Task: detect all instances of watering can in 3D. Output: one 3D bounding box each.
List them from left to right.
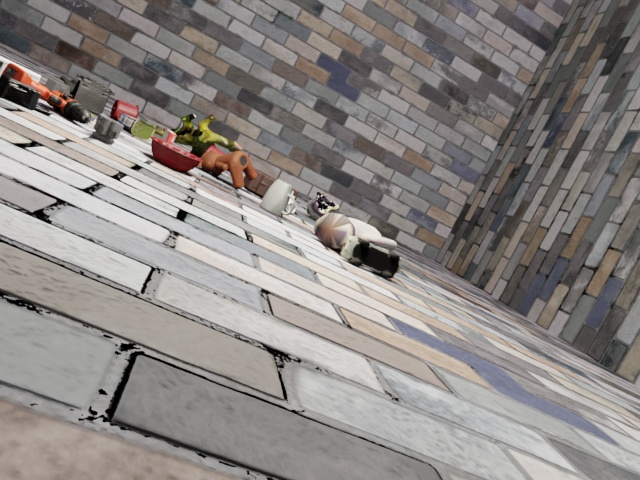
[{"bbox_3d":[0.069,-0.015,1.578,0.223,0.104,0.349,18,-4,-44],"label":"watering can"}]

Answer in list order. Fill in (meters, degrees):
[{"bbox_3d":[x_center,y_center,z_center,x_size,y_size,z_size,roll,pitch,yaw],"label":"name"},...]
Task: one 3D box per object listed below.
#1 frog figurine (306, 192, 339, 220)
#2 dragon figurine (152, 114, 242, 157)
[{"bbox_3d":[0.007,-0.111,2.204,0.137,0.125,0.156,19,-32,2],"label":"frog figurine"},{"bbox_3d":[-0.523,-0.399,2.107,0.410,0.125,0.238,1,-27,3],"label":"dragon figurine"}]
